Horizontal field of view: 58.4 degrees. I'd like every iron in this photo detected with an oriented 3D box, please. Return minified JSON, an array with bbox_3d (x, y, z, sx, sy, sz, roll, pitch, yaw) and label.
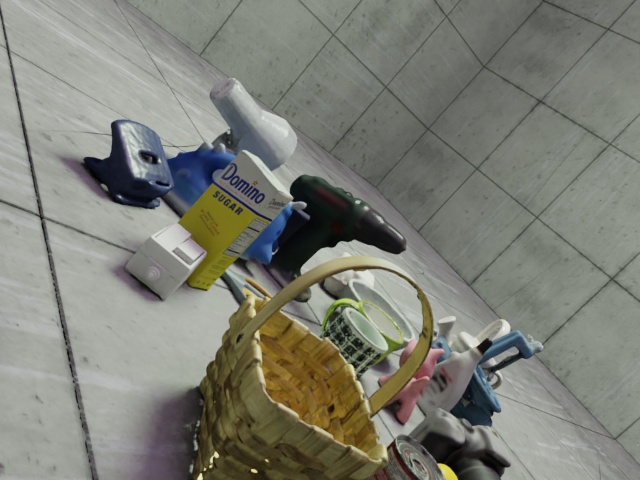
[{"bbox_3d":[-0.154,-0.081,0.954,0.259,0.141,0.118,40,12,-8],"label":"iron"}]

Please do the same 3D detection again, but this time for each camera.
[{"bbox_3d":[0.209,0.320,0.799,0.143,0.100,0.136,39,13,-13],"label":"camera"}]

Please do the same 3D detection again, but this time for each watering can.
[{"bbox_3d":[0.311,0.233,1.184,0.173,0.194,0.101,38,13,-19],"label":"watering can"}]

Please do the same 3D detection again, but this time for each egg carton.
[{"bbox_3d":[0.061,0.085,1.216,0.107,0.069,0.150,41,12,-3],"label":"egg carton"}]

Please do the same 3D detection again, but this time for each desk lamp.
[{"bbox_3d":[-0.174,-0.175,1.043,0.204,0.213,0.117,30,17,-42],"label":"desk lamp"}]

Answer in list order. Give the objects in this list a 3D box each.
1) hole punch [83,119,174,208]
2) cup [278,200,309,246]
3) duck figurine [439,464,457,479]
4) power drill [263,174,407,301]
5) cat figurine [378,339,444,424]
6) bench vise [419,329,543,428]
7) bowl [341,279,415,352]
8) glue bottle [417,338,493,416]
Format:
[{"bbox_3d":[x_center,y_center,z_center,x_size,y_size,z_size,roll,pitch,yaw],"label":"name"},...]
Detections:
[{"bbox_3d":[-0.263,-0.110,0.835,0.101,0.091,0.109,45,13,16],"label":"hole punch"},{"bbox_3d":[-0.056,-0.029,1.185,0.118,0.095,0.091,30,17,-43],"label":"cup"},{"bbox_3d":[0.116,0.290,0.647,0.077,0.086,0.105,50,15,32],"label":"duck figurine"},{"bbox_3d":[0.009,0.004,1.009,0.229,0.208,0.076,45,13,16],"label":"power drill"},{"bbox_3d":[0.154,0.218,0.935,0.067,0.117,0.128,41,12,-3],"label":"cat figurine"},{"bbox_3d":[0.288,0.231,1.059,0.208,0.219,0.121,39,13,-13],"label":"bench vise"},{"bbox_3d":[0.094,0.154,1.069,0.168,0.074,0.167,40,13,-10],"label":"bowl"},{"bbox_3d":[0.237,0.234,1.005,0.037,0.173,0.078,29,17,-45],"label":"glue bottle"}]
